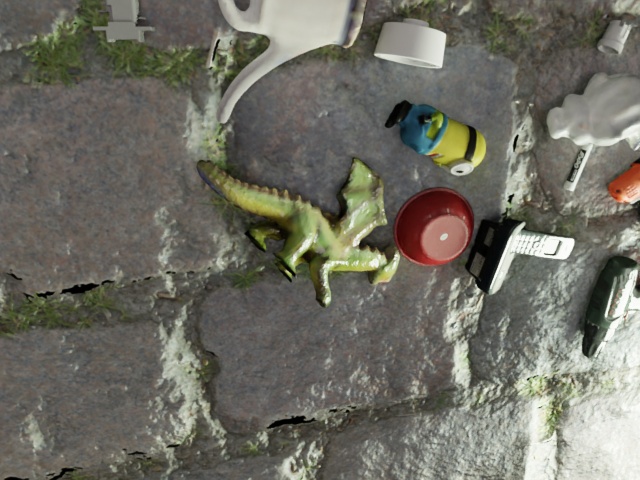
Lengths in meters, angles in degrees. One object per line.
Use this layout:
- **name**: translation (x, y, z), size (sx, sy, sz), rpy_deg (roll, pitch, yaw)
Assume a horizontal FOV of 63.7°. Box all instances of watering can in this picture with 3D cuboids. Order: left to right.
- **watering can**: translation (-0.043, -0.334, 0.763), size (0.224, 0.106, 0.342), rpy_deg (5, 112, -13)

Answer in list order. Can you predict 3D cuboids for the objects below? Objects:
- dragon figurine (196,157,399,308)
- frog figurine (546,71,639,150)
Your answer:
- **dragon figurine**: translation (0.003, -0.045, 0.903), size (0.244, 0.123, 0.404), rpy_deg (-43, 114, -10)
- **frog figurine**: translation (0.480, -0.227, 0.888), size (0.159, 0.121, 0.139), rpy_deg (7, 78, -2)
